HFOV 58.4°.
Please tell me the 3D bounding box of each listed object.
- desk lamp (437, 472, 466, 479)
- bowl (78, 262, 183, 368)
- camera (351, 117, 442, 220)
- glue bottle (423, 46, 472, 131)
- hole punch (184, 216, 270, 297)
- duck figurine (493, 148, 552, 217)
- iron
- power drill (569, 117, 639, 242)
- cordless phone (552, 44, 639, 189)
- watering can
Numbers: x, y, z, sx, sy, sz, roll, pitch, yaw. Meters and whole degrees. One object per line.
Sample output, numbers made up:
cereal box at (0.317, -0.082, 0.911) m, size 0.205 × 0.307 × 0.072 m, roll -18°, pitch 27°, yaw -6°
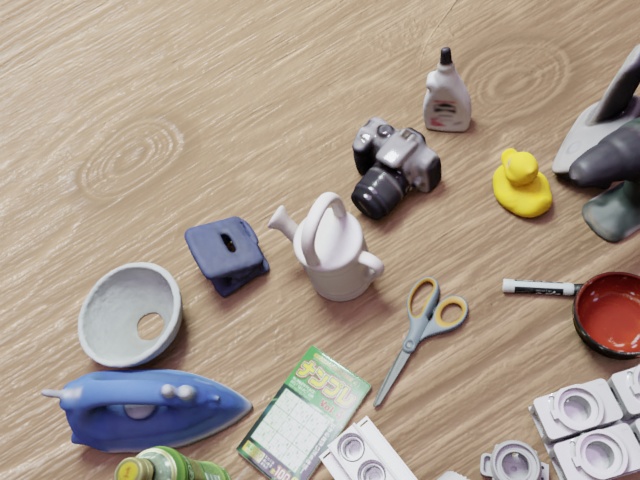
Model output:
desk lamp at (0.107, 0.348, 0.585) m, size 0.203 × 0.214 × 0.117 m, roll -39°, pitch 60°, yaw -8°
bowl at (-0.278, 0.123, 0.881) m, size 0.167 × 0.075 × 0.167 m, roll -6°, pitch 61°, yaw 11°
camera at (0.098, -0.111, 0.897) m, size 0.142 × 0.101 × 0.137 m, roll 35°, pitch 75°, yaw 27°
glue bottle at (0.197, -0.236, 0.897) m, size 0.078 × 0.173 × 0.037 m, roll 4°, pitch 64°, yaw 16°
hole punch at (-0.145, 0.015, 0.896) m, size 0.101 × 0.091 × 0.108 m, roll -32°, pitch 60°, yaw -4°
duck figurine at (0.300, -0.090, 0.844) m, size 0.077 × 0.086 × 0.104 m, roll -28°, pitch 60°, yaw -2°
iron at (-0.235, 0.218, 0.781) m, size 0.258 × 0.142 × 0.118 m, roll -7°, pitch 61°, yaw 11°
power drill at (0.411, -0.086, 0.744) m, size 0.229 × 0.209 × 0.075 m, roll -31°, pitch 60°, yaw -3°
cordless phone at (0.401, -0.173, 0.806) m, size 0.094 × 0.185 × 0.148 m, roll 23°, pitch 70°, yaw 24°
watering can at (0.006, 0.005, 0.804) m, size 0.172 × 0.194 × 0.101 m, roll 2°, pitch 63°, yaw 15°
